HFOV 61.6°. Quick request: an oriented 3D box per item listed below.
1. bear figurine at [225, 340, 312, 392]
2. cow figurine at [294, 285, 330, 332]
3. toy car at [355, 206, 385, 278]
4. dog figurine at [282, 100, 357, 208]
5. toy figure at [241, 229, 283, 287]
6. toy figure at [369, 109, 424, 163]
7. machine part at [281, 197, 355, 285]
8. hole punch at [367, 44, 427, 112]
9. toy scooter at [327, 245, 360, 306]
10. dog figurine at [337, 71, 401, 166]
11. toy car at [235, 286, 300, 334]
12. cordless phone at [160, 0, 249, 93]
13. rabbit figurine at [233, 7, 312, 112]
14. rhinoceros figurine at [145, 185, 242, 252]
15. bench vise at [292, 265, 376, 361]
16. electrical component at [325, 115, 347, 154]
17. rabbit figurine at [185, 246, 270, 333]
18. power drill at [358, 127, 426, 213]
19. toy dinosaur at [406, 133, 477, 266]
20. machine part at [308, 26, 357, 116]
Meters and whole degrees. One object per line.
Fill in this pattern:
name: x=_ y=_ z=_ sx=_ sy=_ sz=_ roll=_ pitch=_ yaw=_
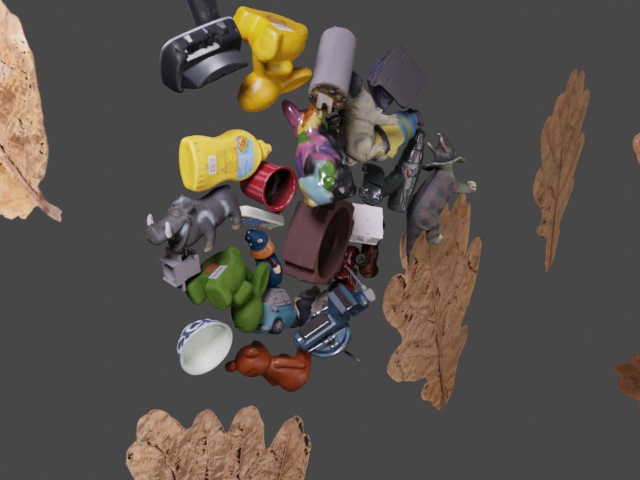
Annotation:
bear figurine: x=-0.120 y=0.284 z=1.285 sx=0.195 sy=0.132 sz=0.120 roll=30 pitch=123 yaw=-24
cow figurine: x=-0.025 y=0.205 z=1.367 sx=0.098 sy=0.068 sz=0.167 roll=-19 pitch=121 yaw=-37
toy car: x=0.137 y=0.003 z=1.415 sx=0.089 sy=0.053 sz=0.202 roll=45 pitch=50 yaw=-49
dog figurine: x=-0.008 y=-0.183 z=1.071 sx=0.108 sy=0.191 sz=0.219 roll=-17 pitch=99 yaw=4
toy figure: x=-0.122 y=0.033 z=1.161 sx=0.058 sy=0.064 sz=0.154 roll=-79 pitch=159 yaw=-51
toy figure: x=0.174 y=-0.264 z=1.329 sx=0.180 sy=0.082 sz=0.089 roll=-42 pitch=103 yaw=-16
machine part: x=-0.003 y=-0.004 z=1.222 sx=0.201 sy=0.087 sz=0.201 roll=13 pitch=96 yaw=-69
hole punch: x=0.171 y=-0.378 z=1.274 sx=0.115 sy=0.092 sz=0.142 roll=44 pitch=76 yaw=-21
toy scooter: x=0.053 y=0.107 z=1.382 sx=0.135 sy=0.075 sz=0.183 roll=-23 pitch=124 yaw=-66
dog figurine: x=0.061 y=-0.272 z=1.195 sx=0.190 sy=0.121 sz=0.172 roll=26 pitch=88 yaw=-38
toy car: x=-0.113 y=0.153 z=1.211 sx=0.161 sy=0.109 sz=0.102 roll=-3 pitch=95 yaw=-59
cordless phone: x=-0.205 y=-0.342 z=0.852 sx=0.146 sy=0.089 sz=0.184 roll=-36 pitch=123 yaw=-30
rabbit figurine: x=-0.096 y=-0.316 z=0.977 sx=0.162 sy=0.122 sz=0.173 roll=-21 pitch=140 yaw=-54
rhinoceros figurine: x=-0.227 y=-0.037 z=0.985 sx=0.190 sy=0.073 sz=0.111 roll=-33 pitch=134 yaw=-35
bench vise: x=0.043 y=0.206 z=1.301 sx=0.223 sy=0.129 sz=0.240 roll=-44 pitch=149 yaw=-15
electrical component: x=0.025 y=-0.229 z=1.171 sx=0.045 sy=0.078 sz=0.102 roll=-40 pitch=144 yaw=-31
rabbit figurine: x=-0.174 y=0.107 z=1.099 sx=0.170 sy=0.121 sz=0.159 roll=61 pitch=40 yaw=-31
power drill: x=0.194 y=-0.177 z=1.415 sx=0.207 sy=0.086 sz=0.231 roll=-24 pitch=130 yaw=-50
toy dinosaur: x=0.321 y=-0.112 z=1.572 sx=0.192 sy=0.131 sz=0.404 roll=21 pitch=98 yaw=-41
machine part: x=0.027 y=-0.336 z=1.059 sx=0.079 sy=0.079 sz=0.243 roll=58 pitch=35 yaw=-48
